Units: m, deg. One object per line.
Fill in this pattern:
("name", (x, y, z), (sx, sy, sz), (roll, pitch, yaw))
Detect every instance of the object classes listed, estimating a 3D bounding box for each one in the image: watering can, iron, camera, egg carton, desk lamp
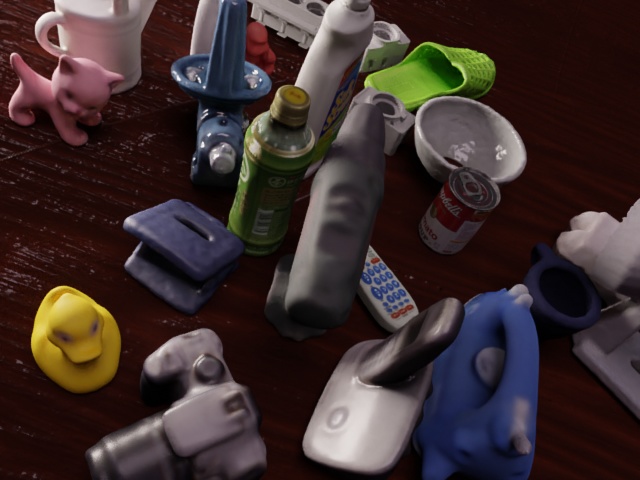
("watering can", (-0.269, -0.291, 0.711), (0.101, 0.194, 0.173), (24, 52, 0))
("iron", (0.182, 0.129, 0.591), (0.118, 0.141, 0.258), (21, 52, -2))
("camera", (-0.129, 0.161, 0.491), (0.137, 0.100, 0.143), (-18, 63, -28))
("egg carton", (0.392, 0.032, 0.776), (0.150, 0.069, 0.107), (40, 53, 12))
("desk lamp", (0.388, 0.073, 0.653), (0.118, 0.213, 0.203), (-29, 68, -32))

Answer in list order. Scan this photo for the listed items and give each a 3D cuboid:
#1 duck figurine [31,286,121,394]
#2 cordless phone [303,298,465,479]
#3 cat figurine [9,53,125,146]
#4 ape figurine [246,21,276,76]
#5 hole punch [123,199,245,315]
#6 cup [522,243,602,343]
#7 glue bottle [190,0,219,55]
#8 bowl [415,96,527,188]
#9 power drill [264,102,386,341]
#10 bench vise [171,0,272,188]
("duck figurine", (-0.226, 0.080, 0.527), (0.078, 0.086, 0.104), (-19, 63, -29))
("cordless phone", (0.063, 0.134, 0.520), (0.094, 0.185, 0.148), (27, 52, 2))
("cat figurine", (-0.298, -0.178, 0.668), (0.128, 0.117, 0.067), (20, 52, -4))
("ape figurine", (-0.098, -0.266, 0.814), (0.078, 0.092, 0.076), (-6, 57, -21))
("hole punch", (-0.142, 0.004, 0.606), (0.108, 0.091, 0.101), (33, 52, 7))
("cup", (0.265, 0.072, 0.689), (0.092, 0.095, 0.117), (0, 55, -18))
("glue bottle", (-0.144, -0.316, 0.783), (0.037, 0.173, 0.078), (19, 52, -4))
("bowl", (0.204, -0.125, 0.823), (0.168, 0.074, 0.167), (9, 53, -12))
("power drill", (0.005, 0.002, 0.581), (0.075, 0.208, 0.229), (17, 52, -6))
("bench vise", (-0.100, -0.180, 0.670), (0.122, 0.219, 0.207), (-13, 60, -25))
